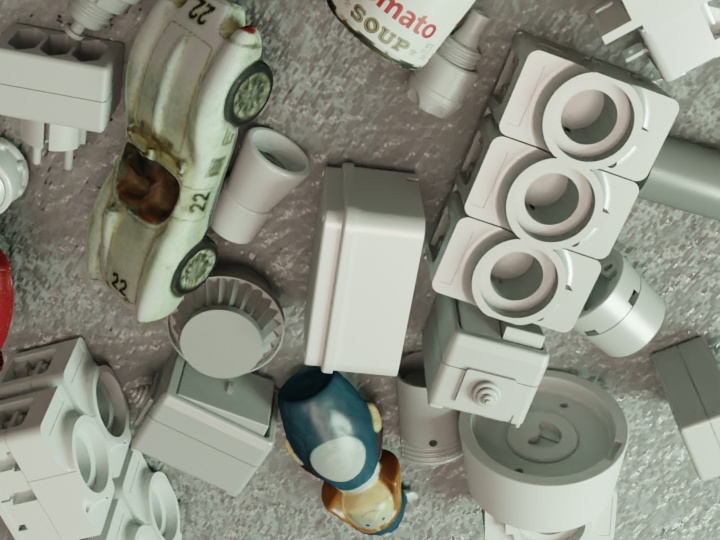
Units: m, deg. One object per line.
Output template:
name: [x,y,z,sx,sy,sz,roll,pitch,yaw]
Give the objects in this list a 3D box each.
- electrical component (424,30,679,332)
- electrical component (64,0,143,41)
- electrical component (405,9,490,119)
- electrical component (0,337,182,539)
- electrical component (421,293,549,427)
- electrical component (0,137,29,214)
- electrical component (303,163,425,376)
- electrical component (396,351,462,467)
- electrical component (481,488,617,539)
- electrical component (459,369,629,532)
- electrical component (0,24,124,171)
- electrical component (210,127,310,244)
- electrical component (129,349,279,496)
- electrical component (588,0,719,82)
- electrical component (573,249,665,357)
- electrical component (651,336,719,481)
electrical component: [0.107,-0.048,0.623,0.089,0.061,0.150,18,112,-9]
electrical component: [-0.136,-0.158,0.586,0.040,0.040,0.078,35,115,-18]
electrical component: [0.053,-0.119,0.609,0.035,0.035,0.061,26,115,-13]
electrical component: [-0.183,0.151,0.727,0.060,0.105,0.186,-14,119,9]
electrical component: [0.078,0.049,0.669,0.062,0.096,0.061,15,116,-7]
electrical component: [-0.227,-0.049,0.637,0.048,0.062,0.048,0,120,1]
electrical component: [0.000,0.000,0.653,0.057,0.078,0.113,6,120,-6]
electrical component: [0.048,0.100,0.730,0.043,0.043,0.081,-3,120,3]
electrical component: [0.131,0.161,0.757,0.089,0.055,0.050,-2,120,2]
electrical component: [0.119,0.123,0.708,0.108,0.108,0.060,-2,126,2]
electrical component: [-0.176,-0.093,0.620,0.066,0.047,0.076,10,120,-5]
electrical component: [-0.065,-0.048,0.649,0.044,0.044,0.065,30,121,-15]
electrical component: [-0.106,0.094,0.718,0.096,0.061,0.061,28,117,-14]
electrical component: [0.172,-0.142,0.590,0.081,0.042,0.063,-27,120,16]
electrical component: [0.158,0.022,0.677,0.047,0.055,0.055,39,113,-23]
electrical component: [0.239,0.081,0.693,0.076,0.083,0.047,-22,117,13]
